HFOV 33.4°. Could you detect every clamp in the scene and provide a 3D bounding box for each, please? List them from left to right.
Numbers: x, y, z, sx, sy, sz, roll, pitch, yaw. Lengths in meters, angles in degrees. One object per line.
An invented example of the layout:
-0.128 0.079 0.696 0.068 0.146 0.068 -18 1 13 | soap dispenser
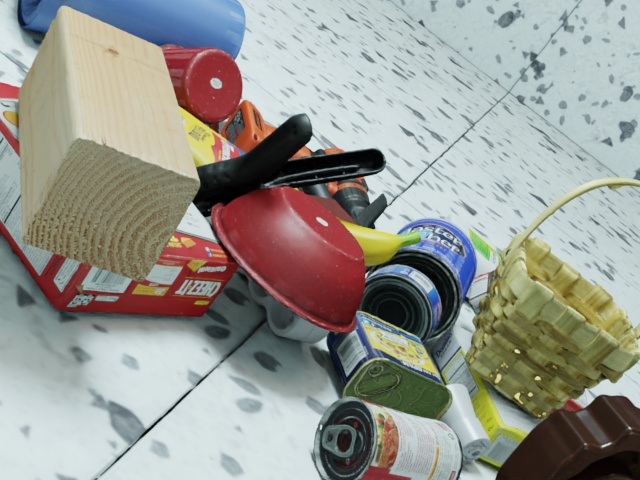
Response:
-0.061 -0.059 0.946 0.164 0.210 0.036 26 50 -68 | clamp
0.031 -0.011 1.160 0.120 0.039 0.171 13 49 -25 | clamp

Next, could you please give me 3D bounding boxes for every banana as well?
-0.004 -0.024 1.022 0.198 0.037 0.069 29 39 17 | banana

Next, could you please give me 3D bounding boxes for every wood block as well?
-0.158 -0.075 0.769 0.090 0.090 0.206 20 27 -28 | wood block

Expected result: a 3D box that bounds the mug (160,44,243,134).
-0.137 -0.156 1.167 0.093 0.117 0.082 -19 18 -41 | mug

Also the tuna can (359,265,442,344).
0.074 0.070 1.049 0.086 0.086 0.033 40 22 8 | tuna can

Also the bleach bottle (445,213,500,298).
0.247 0.073 1.361 0.250 0.068 0.102 37 20 -8 | bleach bottle

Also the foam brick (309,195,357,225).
-0.007 0.001 1.077 0.053 0.078 0.051 49 22 27 | foam brick

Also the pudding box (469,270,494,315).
0.208 0.098 1.207 0.113 0.039 0.090 65 13 -8 | pudding box

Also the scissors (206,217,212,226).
-0.144 -0.072 1.031 0.201 0.016 0.096 28 65 -19 | scissors

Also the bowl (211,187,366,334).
-0.014 0.005 0.913 0.162 0.055 0.162 38 15 -12 | bowl

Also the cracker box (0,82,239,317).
-0.189 -0.032 0.864 0.214 0.072 0.163 47 22 29 | cracker box

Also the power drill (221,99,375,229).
-0.023 -0.078 1.259 0.187 0.057 0.184 28 22 -28 | power drill

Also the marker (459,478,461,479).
0.112 0.207 0.909 0.020 0.020 0.121 19 27 -40 | marker

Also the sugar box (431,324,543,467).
0.178 0.164 1.075 0.093 0.048 0.176 29 18 -23 | sugar box

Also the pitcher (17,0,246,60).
-0.216 -0.268 1.226 0.242 0.145 0.149 18 42 -33 | pitcher

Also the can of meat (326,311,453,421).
0.060 0.117 0.966 0.102 0.057 0.084 27 21 -27 | can of meat

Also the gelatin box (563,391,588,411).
0.271 0.171 1.232 0.073 0.030 0.089 37 20 -3 | gelatin box

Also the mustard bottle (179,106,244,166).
-0.110 -0.073 1.096 0.191 0.058 0.096 35 24 -7 | mustard bottle

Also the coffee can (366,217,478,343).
0.110 0.041 1.145 0.103 0.103 0.140 38 20 3 | coffee can

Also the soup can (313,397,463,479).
0.054 0.165 0.835 0.102 0.069 0.068 21 26 -38 | soup can
